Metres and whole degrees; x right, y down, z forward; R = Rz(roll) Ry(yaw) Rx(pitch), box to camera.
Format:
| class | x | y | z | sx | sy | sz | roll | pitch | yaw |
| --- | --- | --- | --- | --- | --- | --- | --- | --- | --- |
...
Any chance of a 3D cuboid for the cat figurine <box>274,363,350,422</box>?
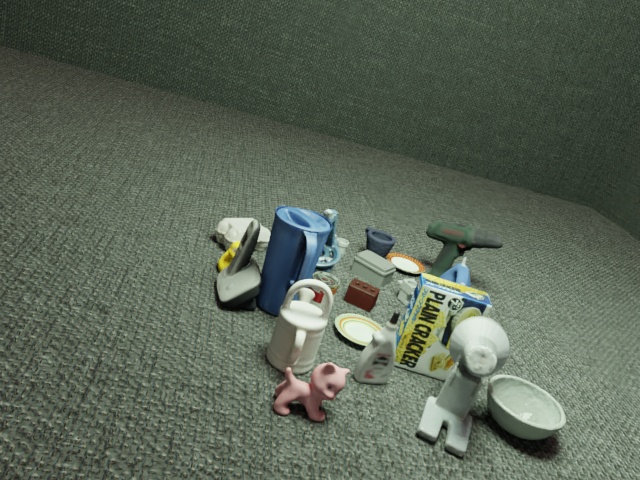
| class | x | y | z | sx | sy | sz | roll | pitch | yaw |
| --- | --- | --- | --- | --- | --- | --- | --- | --- | --- |
| cat figurine | -0.010 | 0.262 | 1.042 | 0.128 | 0.118 | 0.067 | 13 | 22 | -13 |

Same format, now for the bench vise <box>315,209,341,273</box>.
| class | x | y | z | sx | sy | sz | roll | pitch | yaw |
| --- | --- | --- | --- | --- | --- | --- | --- | --- | --- |
| bench vise | 0.003 | 0.002 | 1.531 | 0.121 | 0.220 | 0.207 | 17 | 22 | -3 |

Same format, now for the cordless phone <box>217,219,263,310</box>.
| class | x | y | z | sx | sy | sz | roll | pitch | yaw |
| --- | --- | --- | --- | --- | --- | --- | --- | --- | --- |
| cordless phone | -0.173 | 0.054 | 1.316 | 0.094 | 0.185 | 0.147 | 9 | 24 | -21 |

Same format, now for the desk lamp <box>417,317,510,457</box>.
| class | x | y | z | sx | sy | sz | roll | pitch | yaw |
| --- | --- | --- | --- | --- | --- | --- | --- | --- | --- |
| desk lamp | 0.291 | 0.272 | 1.124 | 0.117 | 0.213 | 0.204 | 23 | 22 | 12 |

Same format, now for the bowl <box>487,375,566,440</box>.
| class | x | y | z | sx | sy | sz | roll | pitch | yaw |
| --- | --- | --- | --- | --- | --- | --- | --- | --- | --- |
| bowl | 0.418 | 0.362 | 1.197 | 0.167 | 0.075 | 0.167 | 16 | 22 | -6 |

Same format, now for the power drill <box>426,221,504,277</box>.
| class | x | y | z | sx | sy | sz | roll | pitch | yaw |
| --- | --- | --- | --- | --- | --- | --- | --- | --- | --- |
| power drill | 0.426 | 0.044 | 1.778 | 0.229 | 0.208 | 0.076 | 25 | 23 | 17 |

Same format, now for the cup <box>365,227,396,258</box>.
| class | x | y | z | sx | sy | sz | roll | pitch | yaw |
| --- | --- | --- | --- | --- | --- | --- | --- | --- | --- |
| cup | 0.170 | 0.021 | 1.785 | 0.092 | 0.095 | 0.117 | -2 | 29 | -40 |

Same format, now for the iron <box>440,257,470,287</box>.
| class | x | y | z | sx | sy | sz | roll | pitch | yaw |
| --- | --- | --- | --- | --- | --- | --- | --- | --- | --- |
| iron | 0.376 | 0.147 | 1.584 | 0.118 | 0.141 | 0.258 | 20 | 22 | 6 |

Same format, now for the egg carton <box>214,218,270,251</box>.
| class | x | y | z | sx | sy | sz | roll | pitch | yaw |
| --- | --- | --- | --- | --- | --- | --- | --- | --- | --- |
| egg carton | -0.214 | -0.014 | 1.601 | 0.151 | 0.069 | 0.107 | -3 | 30 | -42 |

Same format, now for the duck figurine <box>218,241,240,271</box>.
| class | x | y | z | sx | sy | sz | roll | pitch | yaw |
| --- | --- | --- | --- | --- | --- | --- | --- | --- | --- |
| duck figurine | -0.213 | 0.042 | 1.446 | 0.078 | 0.086 | 0.104 | 8 | 24 | -23 |

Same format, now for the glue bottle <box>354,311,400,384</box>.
| class | x | y | z | sx | sy | sz | roll | pitch | yaw |
| --- | --- | --- | --- | --- | --- | --- | --- | --- | --- |
| glue bottle | 0.129 | 0.219 | 1.178 | 0.078 | 0.173 | 0.037 | 8 | 24 | -24 |

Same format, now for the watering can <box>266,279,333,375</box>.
| class | x | y | z | sx | sy | sz | roll | pitch | yaw |
| --- | --- | --- | --- | --- | --- | --- | --- | --- | --- |
| watering can | -0.038 | 0.160 | 1.158 | 0.101 | 0.194 | 0.172 | 7 | 24 | -26 |
